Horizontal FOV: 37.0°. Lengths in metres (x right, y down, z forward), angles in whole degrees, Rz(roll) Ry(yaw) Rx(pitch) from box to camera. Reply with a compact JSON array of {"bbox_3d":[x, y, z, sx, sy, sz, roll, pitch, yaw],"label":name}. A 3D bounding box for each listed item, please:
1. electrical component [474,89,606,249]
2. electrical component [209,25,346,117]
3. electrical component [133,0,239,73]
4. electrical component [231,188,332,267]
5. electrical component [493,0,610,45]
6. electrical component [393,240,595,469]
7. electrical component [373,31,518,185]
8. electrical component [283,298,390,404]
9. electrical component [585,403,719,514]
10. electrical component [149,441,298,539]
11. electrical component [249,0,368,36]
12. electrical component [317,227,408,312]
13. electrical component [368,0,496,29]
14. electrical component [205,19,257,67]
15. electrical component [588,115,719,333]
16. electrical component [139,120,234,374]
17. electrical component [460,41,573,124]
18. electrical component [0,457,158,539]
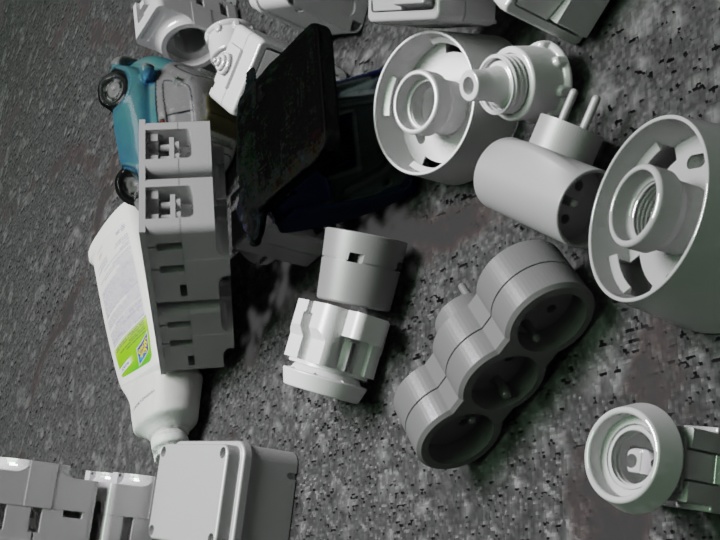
[{"bbox_3d":[0.108,-0.060,0.587,0.077,0.043,0.079,34,105,55],"label":"electrical component"},{"bbox_3d":[-0.068,-0.144,0.829,0.061,0.096,0.061,43,113,53],"label":"electrical component"},{"bbox_3d":[-0.161,-0.226,1.005,0.050,0.089,0.055,-46,43,36],"label":"electrical component"},{"bbox_3d":[-0.069,-0.029,0.811,0.077,0.066,0.047,-39,47,44],"label":"electrical component"},{"bbox_3d":[0.119,-0.184,0.605,0.096,0.062,0.061,-55,38,26],"label":"electrical component"},{"bbox_3d":[0.065,0.038,0.600,0.138,0.052,0.073,-56,38,25],"label":"electrical component"},{"bbox_3d":[0.057,-0.104,0.682,0.099,0.064,0.099,-2,87,49],"label":"electrical component"},{"bbox_3d":[-0.018,0.054,0.712,0.078,0.058,0.057,8,81,57],"label":"electrical component"},{"bbox_3d":[0.134,0.085,0.477,0.066,0.055,0.048,-6,72,55],"label":"electrical component"},{"bbox_3d":[-0.102,0.166,0.787,0.113,0.057,0.078,-12,67,53],"label":"electrical component"},{"bbox_3d":[-0.032,-0.245,0.836,0.057,0.078,0.113,12,87,53],"label":"electrical component"},{"bbox_3d":[0.000,0.000,0.711,0.055,0.055,0.047,11,89,57],"label":"electrical component"},{"bbox_3d":[0.042,-0.196,0.650,0.062,0.061,0.096,11,103,45],"label":"electrical component"},{"bbox_3d":[-0.113,-0.190,0.963,0.048,0.048,0.062,-34,58,45],"label":"electrical component"},{"bbox_3d":[0.155,-0.023,0.505,0.099,0.064,0.099,-166,90,-71],"label":"electrical component"},{"bbox_3d":[-0.132,-0.014,0.832,0.186,0.060,0.105,97,168,-53],"label":"electrical component"},{"bbox_3d":[0.087,-0.106,0.615,0.048,0.062,0.048,21,115,55],"label":"electrical component"},{"bbox_3d":[-0.222,0.185,0.836,0.105,0.186,0.060,-12,67,53],"label":"electrical component"}]
